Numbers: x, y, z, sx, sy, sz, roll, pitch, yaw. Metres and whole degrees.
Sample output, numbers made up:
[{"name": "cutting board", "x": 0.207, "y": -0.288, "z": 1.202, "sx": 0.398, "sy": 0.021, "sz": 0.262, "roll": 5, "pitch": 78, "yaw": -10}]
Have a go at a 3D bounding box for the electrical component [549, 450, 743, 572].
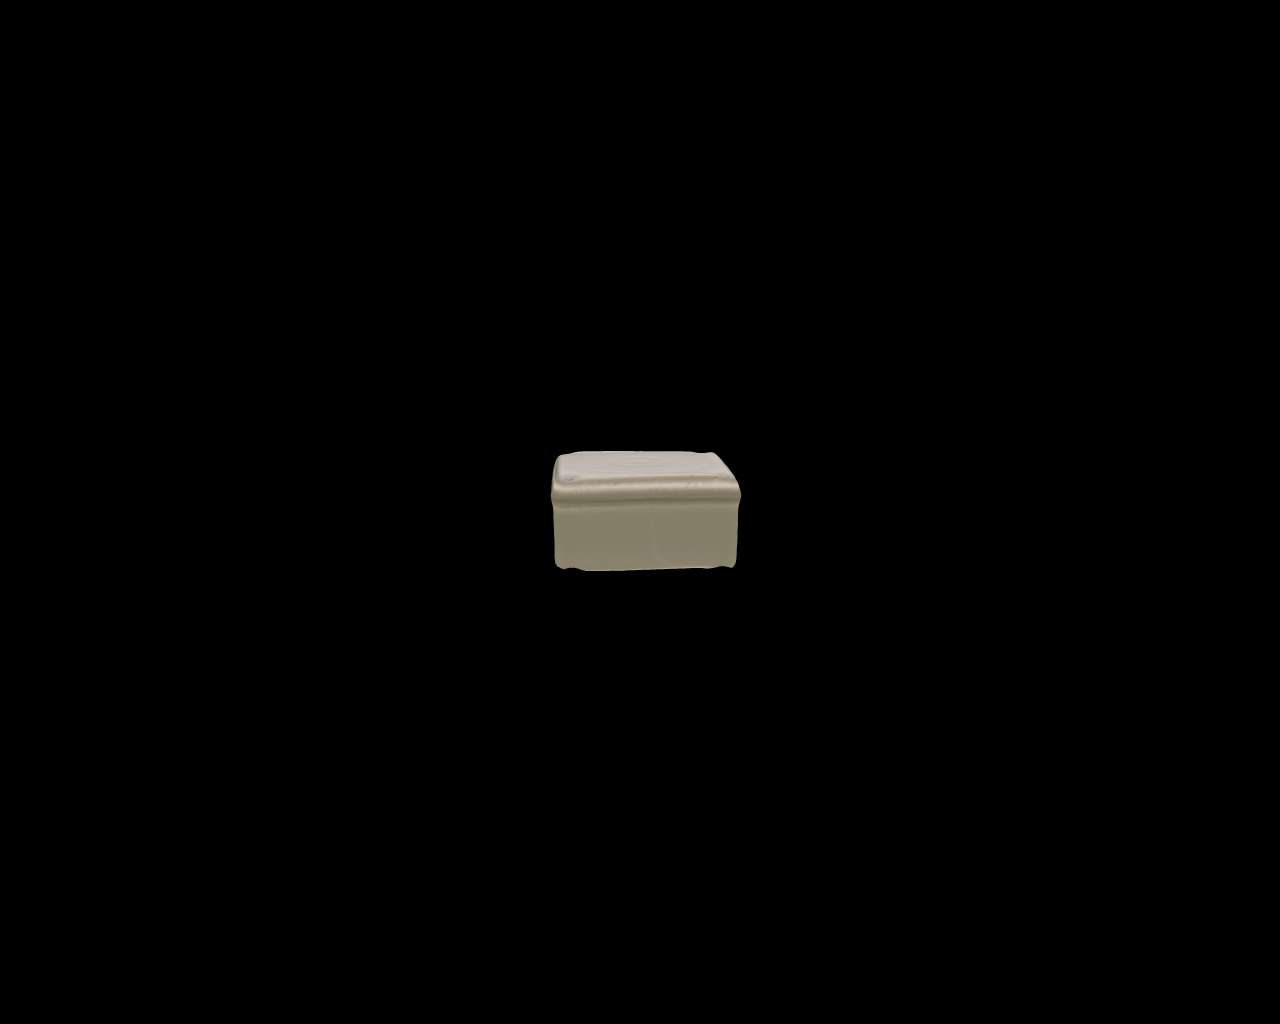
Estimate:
[{"name": "electrical component", "x": 0.001, "y": -0.003, "z": 0.650, "sx": 0.109, "sy": 0.056, "sz": 0.109, "roll": -1, "pitch": 11, "yaw": -4}]
